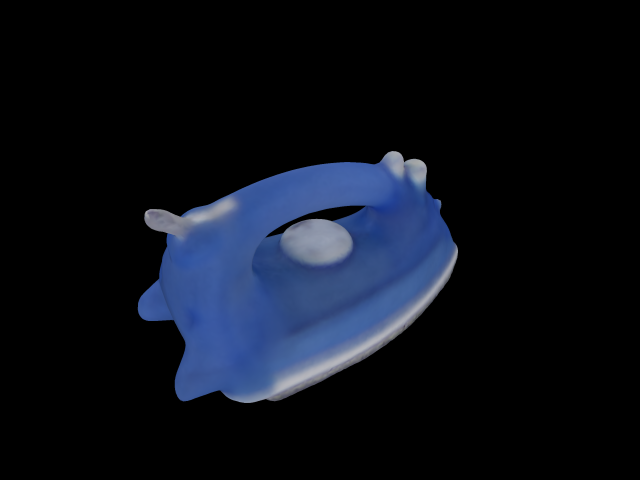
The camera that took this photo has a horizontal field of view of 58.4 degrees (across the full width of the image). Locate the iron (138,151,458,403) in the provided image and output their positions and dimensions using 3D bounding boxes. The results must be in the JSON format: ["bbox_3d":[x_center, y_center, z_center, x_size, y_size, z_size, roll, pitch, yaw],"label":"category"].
[{"bbox_3d":[0.004,0.001,0.400,0.259,0.141,0.118,-21,45,-23],"label":"iron"}]
